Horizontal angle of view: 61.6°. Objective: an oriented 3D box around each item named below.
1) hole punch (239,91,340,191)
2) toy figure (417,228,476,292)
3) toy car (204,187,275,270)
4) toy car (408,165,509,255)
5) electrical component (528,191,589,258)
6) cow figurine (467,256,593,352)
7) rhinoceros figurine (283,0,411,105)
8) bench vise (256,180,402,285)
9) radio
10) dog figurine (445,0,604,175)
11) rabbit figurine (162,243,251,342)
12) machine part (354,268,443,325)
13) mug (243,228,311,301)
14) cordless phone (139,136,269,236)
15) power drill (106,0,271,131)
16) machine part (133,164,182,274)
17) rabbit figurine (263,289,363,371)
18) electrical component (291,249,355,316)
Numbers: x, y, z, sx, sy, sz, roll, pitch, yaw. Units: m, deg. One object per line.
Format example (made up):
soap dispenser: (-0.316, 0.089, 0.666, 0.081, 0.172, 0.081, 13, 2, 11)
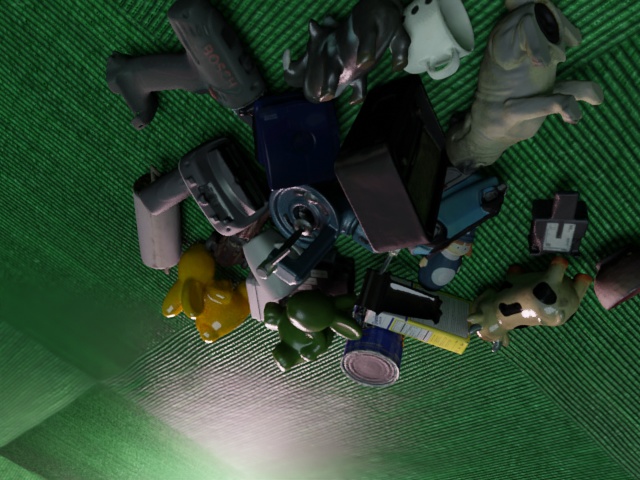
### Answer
hole punch: (-0.031, -0.136, 0.734, 0.142, 0.092, 0.115, -12, 135, -11)
toy figure: (0.206, 0.021, 0.853, 0.064, 0.058, 0.154, -13, 143, -31)
toy car: (-0.133, -0.018, 0.932, 0.089, 0.053, 0.202, 33, 133, -8)
toy car: (0.178, -0.052, 0.760, 0.162, 0.109, 0.103, -36, 77, 14)
electrical component: (0.340, -0.031, 0.766, 0.075, 0.048, 0.119, 0, 130, 17)
cow figurine: (0.312, 0.105, 0.839, 0.085, 0.127, 0.195, 37, 157, -12)
rhinoceros figurine: (0.021, -0.220, 0.639, 0.190, 0.073, 0.112, -15, 87, 54)
bench vise: (0.002, -0.009, 0.780, 0.224, 0.240, 0.128, 40, 138, 3)
radio: (0.097, -0.102, 0.660, 0.073, 0.230, 0.131, -15, 120, 28)
dog figurine: (0.209, -0.181, 0.651, 0.191, 0.121, 0.172, -19, 90, 51)
rabbit figurine: (-0.221, 0.094, 1.010, 0.122, 0.162, 0.173, -2, 114, 36)
machine part: (0.132, 0.095, 0.872, 0.139, 0.084, 0.039, 19, 161, 11)
mug: (-0.070, 0.032, 0.871, 0.107, 0.081, 0.109, 53, 138, -6)
cordless phone: (-0.186, -0.062, 0.839, 0.184, 0.089, 0.146, -27, 103, 17)
power drill: (-0.177, -0.210, 0.752, 0.208, 0.086, 0.231, -1, 138, 25)
machine part: (-0.286, -0.031, 0.952, 0.079, 0.079, 0.243, 15, 134, 5)
rabbit figurine: (-0.011, 0.139, 0.885, 0.159, 0.121, 0.170, -3, 154, -8)
electrical component: (0.005, 0.074, 0.964, 0.115, 0.058, 0.134, 5, 132, 11)
